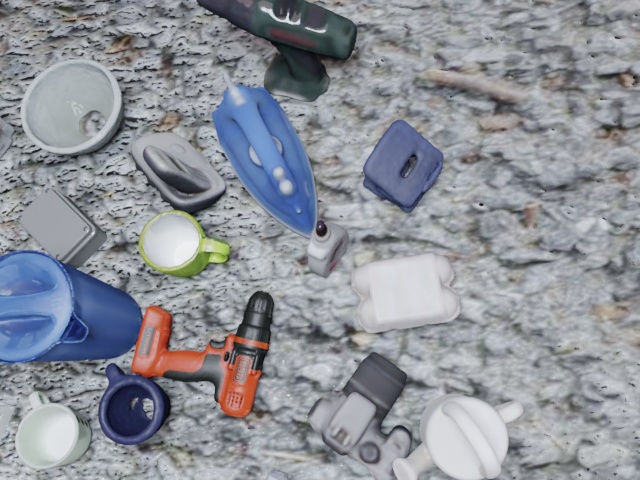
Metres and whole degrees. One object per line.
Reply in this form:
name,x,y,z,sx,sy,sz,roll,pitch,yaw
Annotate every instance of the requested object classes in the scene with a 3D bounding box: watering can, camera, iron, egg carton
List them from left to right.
iron,-0.077,-0.128,0.858,0.118,0.141,0.258,-30,75,-2
camera,0.072,0.233,0.777,0.143,0.101,0.137,33,82,12
egg carton,0.122,0.075,0.827,0.150,0.069,0.107,-10,75,3
watering can,0.176,0.252,0.714,0.100,0.194,0.173,39,83,13

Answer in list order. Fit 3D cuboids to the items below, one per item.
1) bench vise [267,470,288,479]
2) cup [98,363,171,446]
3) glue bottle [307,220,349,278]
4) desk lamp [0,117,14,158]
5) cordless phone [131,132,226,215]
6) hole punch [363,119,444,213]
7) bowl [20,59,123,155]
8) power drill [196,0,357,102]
bench vise,-0.087,0.397,0.690,0.121,0.220,0.207,-9,75,4
cup,-0.258,0.228,0.813,0.092,0.095,0.117,-34,75,-3
glue bottle,0.007,0.003,0.802,0.037,0.173,0.078,25,80,11
desk lamp,-0.581,-0.184,0.883,0.203,0.213,0.118,35,82,13
cordless phone,-0.227,-0.119,0.848,0.147,0.185,0.094,43,84,14
hole punch,0.127,-0.111,0.861,0.101,0.091,0.109,32,81,12
bowl,-0.394,-0.207,0.943,0.167,0.075,0.167,-1,76,5
power drill,-0.057,-0.297,0.863,0.229,0.208,0.076,13,78,9
